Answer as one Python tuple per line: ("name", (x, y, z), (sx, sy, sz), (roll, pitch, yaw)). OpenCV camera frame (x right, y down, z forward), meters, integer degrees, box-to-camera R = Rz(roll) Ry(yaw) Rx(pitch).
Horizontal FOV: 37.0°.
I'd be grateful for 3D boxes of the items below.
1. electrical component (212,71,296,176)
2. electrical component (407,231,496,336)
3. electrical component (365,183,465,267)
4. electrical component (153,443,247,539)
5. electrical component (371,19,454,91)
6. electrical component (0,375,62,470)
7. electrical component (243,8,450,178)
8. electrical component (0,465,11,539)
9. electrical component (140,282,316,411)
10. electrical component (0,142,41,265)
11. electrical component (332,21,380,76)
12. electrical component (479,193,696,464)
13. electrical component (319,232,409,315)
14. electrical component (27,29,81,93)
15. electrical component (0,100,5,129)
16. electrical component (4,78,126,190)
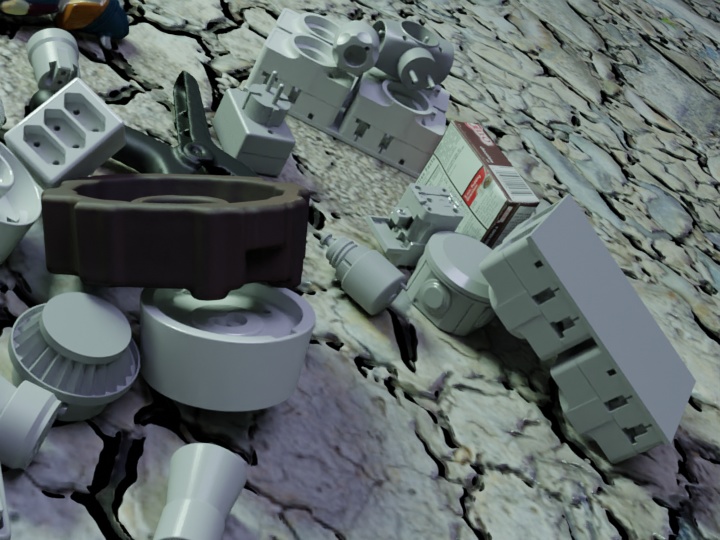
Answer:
("electrical component", (-0.083, -0.131, 0.907), (0.047, 0.076, 0.065), (6, 40, -33))
("electrical component", (0.082, 0.010, 0.874), (0.080, 0.051, 0.080), (21, 34, -15))
("electrical component", (0.052, -0.037, 0.903), (0.081, 0.063, 0.042), (3, 43, -37))
("electrical component", (-0.089, 0.132, 0.583), (0.044, 0.044, 0.065), (24, 38, -10))
("electrical component", (0.051, -0.197, 1.020), (0.077, 0.044, 0.079), (12, 38, -27))
("electrical component", (-0.193, 0.076, 0.570), (0.055, 0.045, 0.045), (27, 33, -6))
("electrical component", (-0.007, -0.177, 1.046), (0.186, 0.060, 0.105), (26, 33, -8))
("electrical component", (-0.206, 0.102, 0.509), (0.062, 0.061, 0.096), (6, 40, -33))
("electrical component", (-0.085, 0.049, 0.670), (0.108, 0.060, 0.108), (9, 20, -3))
("electrical component", (-0.254, -0.047, 0.674), (0.099, 0.064, 0.099), (44, 19, -19))
("electrical component", (-0.003, -0.209, 0.994), (0.043, 0.043, 0.062), (23, 32, -12))
("electrical component", (0.178, 0.046, 0.847), (0.186, 0.060, 0.105), (55, 34, -3))
("electrical component", (0.000, 0.000, 0.832), (0.078, 0.040, 0.040), (42, 34, 17))
("electrical component", (-0.243, -0.163, 0.858), (0.040, 0.040, 0.046), (6, 46, -34))
("electrical component", (-0.279, -0.101, 0.742), (0.040, 0.040, 0.078), (30, 33, -2))
("electrical component", (-0.203, -0.083, 0.750), (0.047, 0.076, 0.066), (44, 71, 4))
